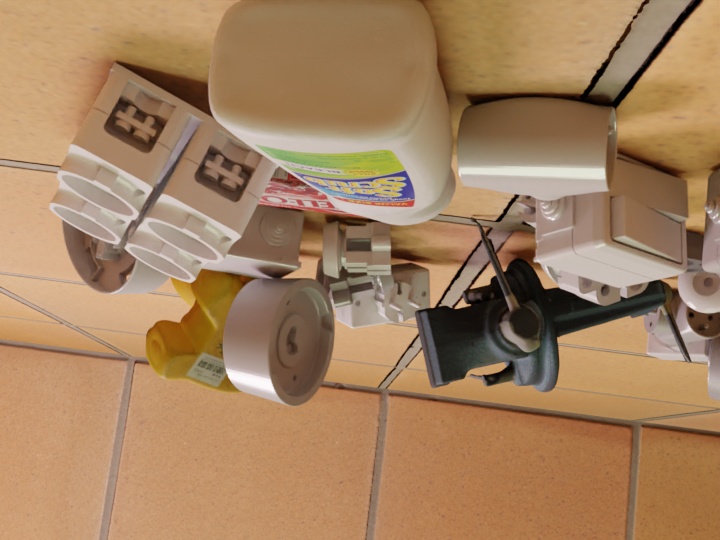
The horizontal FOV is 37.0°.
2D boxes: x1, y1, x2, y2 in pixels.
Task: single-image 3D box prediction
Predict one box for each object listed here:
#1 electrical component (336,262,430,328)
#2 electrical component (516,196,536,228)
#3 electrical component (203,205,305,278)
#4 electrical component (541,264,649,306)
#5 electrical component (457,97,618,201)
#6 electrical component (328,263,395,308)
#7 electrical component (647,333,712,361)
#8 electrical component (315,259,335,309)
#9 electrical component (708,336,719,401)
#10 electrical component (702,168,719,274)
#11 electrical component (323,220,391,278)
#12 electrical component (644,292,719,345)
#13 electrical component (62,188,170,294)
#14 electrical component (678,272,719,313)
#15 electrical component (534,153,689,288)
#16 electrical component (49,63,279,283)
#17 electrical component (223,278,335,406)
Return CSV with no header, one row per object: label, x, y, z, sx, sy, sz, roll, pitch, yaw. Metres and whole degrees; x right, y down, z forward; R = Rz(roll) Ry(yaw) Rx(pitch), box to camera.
electrical component,0.029,0.026,0.995,0.083,0.047,0.076,-8,-167,-23
electrical component,0.129,-0.039,0.697,0.040,0.040,0.046,-3,160,46
electrical component,-0.099,-0.026,0.898,0.100,0.048,0.100,10,170,-16
electrical component,0.162,-0.011,0.745,0.078,0.058,0.057,-17,-158,-27
electrical component,0.099,-0.060,0.581,0.077,0.043,0.079,4,169,20
electrical component,0.000,0.000,0.953,0.055,0.066,0.048,-12,143,1
electrical component,0.327,0.065,1.107,0.066,0.047,0.077,-1,167,40
electrical component,0.003,0.016,1.068,0.077,0.047,0.066,13,169,-27
electrical component,0.381,0.087,1.061,0.064,0.099,0.099,9,172,28
electrical component,0.238,-0.027,0.616,0.096,0.061,0.061,9,170,-7
electrical component,-0.002,-0.017,0.894,0.055,0.048,0.066,0,170,1
electrical component,0.296,0.044,1.019,0.079,0.044,0.077,9,170,-7
electrical component,-0.181,-0.030,0.812,0.099,0.099,0.064,-1,173,39
electrical component,0.284,0.012,0.857,0.048,0.048,0.062,1,175,32
electrical component,0.149,-0.032,0.643,0.096,0.061,0.061,15,160,-36
electrical component,-0.129,-0.050,0.673,0.105,0.060,0.186,29,165,-13
electrical component,-0.074,0.058,0.912,0.060,0.108,0.108,6,170,28
